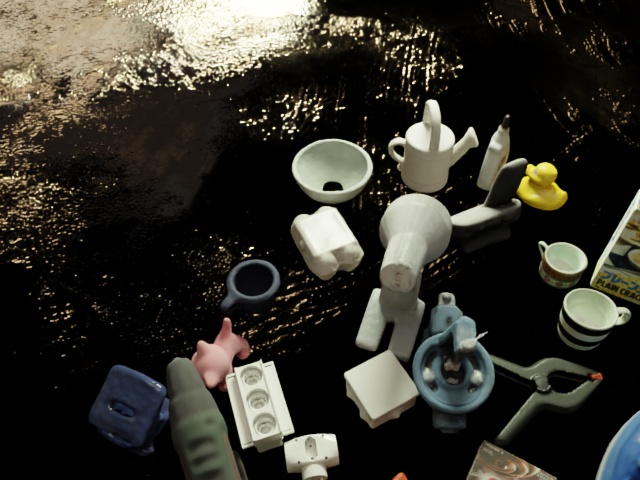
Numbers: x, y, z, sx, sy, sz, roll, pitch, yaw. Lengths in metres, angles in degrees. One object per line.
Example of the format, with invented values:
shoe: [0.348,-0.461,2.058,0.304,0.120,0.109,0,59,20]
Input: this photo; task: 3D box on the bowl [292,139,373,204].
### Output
bowl: [0.026,-0.131,1.201,0.167,0.075,0.167,-1,50,1]

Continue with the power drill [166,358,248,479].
power drill: [-0.147,0.296,0.767,0.076,0.208,0.229,-20,53,-14]

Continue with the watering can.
watering can: [0.232,-0.201,1.177,0.173,0.194,0.100,-18,52,-13]

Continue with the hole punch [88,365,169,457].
hole punch: [-0.289,0.261,0.875,0.108,0.091,0.101,19,54,17]

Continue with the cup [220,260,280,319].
cup: [-0.121,0.104,0.998,0.091,0.095,0.118,34,59,26]

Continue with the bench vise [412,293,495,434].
bench vise: [0.189,0.159,0.865,0.121,0.220,0.207,-12,51,-8]

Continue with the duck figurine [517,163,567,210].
duck figurine: [0.460,-0.116,1.172,0.104,0.086,0.078,35,59,26]

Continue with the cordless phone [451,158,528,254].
cordless phone: [0.312,-0.074,1.077,0.148,0.185,0.094,-23,53,-16]

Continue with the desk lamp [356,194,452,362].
desk lamp: [0.140,0.058,0.953,0.117,0.214,0.203,14,52,13]

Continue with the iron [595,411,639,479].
iron: [0.496,0.286,0.804,0.259,0.141,0.118,-28,55,-20]

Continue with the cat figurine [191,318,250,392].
cat figurine: [-0.166,0.186,0.917,0.067,0.118,0.128,12,52,11]

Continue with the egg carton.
egg carton: [0.010,0.004,1.094,0.107,0.069,0.150,-21,53,-15]

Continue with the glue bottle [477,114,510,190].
glue bottle: [0.365,-0.185,1.175,0.037,0.173,0.078,26,56,22]
